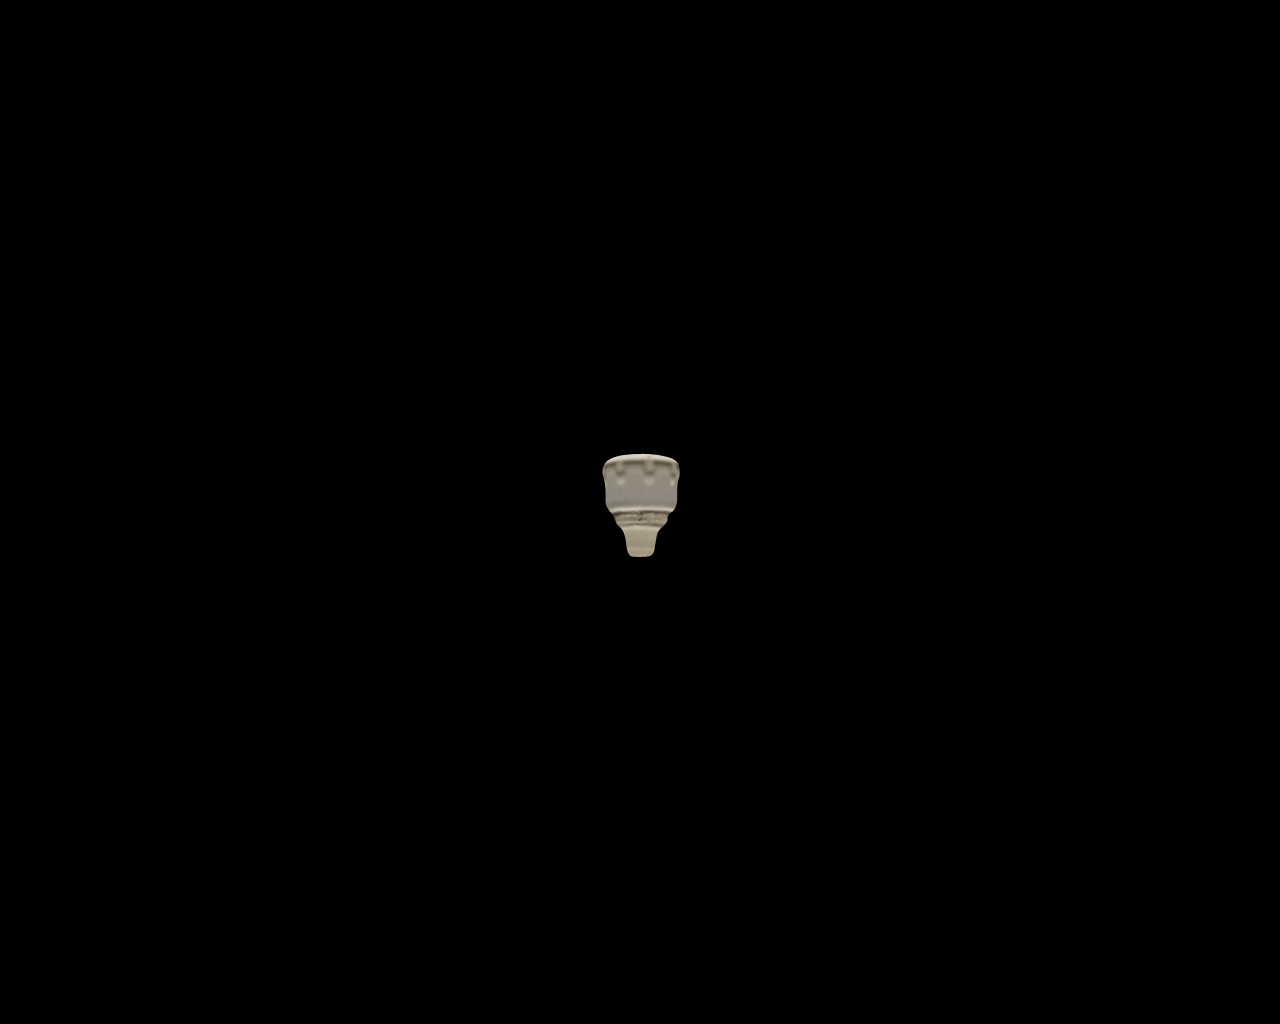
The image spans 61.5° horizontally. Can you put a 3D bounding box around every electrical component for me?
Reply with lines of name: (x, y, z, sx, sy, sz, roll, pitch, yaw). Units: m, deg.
electrical component: (0.001, -0.003, 0.650, 0.048, 0.062, 0.048, 0, -7, 0)
